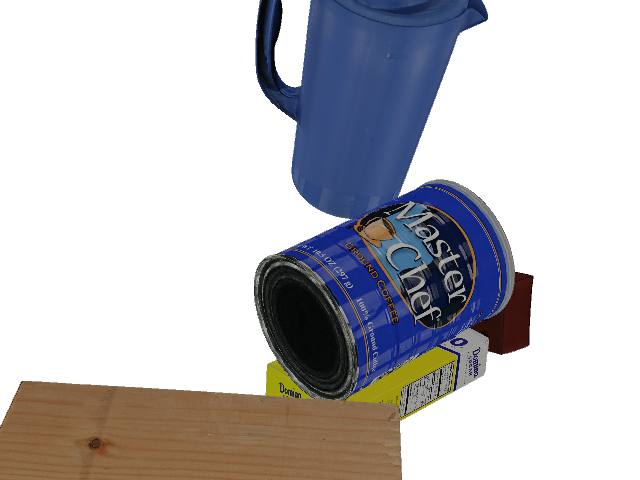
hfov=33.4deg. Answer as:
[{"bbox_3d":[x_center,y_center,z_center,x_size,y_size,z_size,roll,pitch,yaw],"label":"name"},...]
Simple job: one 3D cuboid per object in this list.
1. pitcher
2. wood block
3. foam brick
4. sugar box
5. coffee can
[{"bbox_3d":[0.031,-0.138,0.948,0.144,0.243,0.149,-29,59,-33],"label":"pitcher"},{"bbox_3d":[-0.063,0.140,0.563,0.206,0.090,0.090,4,31,1],"label":"wood block"},{"bbox_3d":[0.183,0.072,1.105,0.053,0.078,0.051,13,18,42],"label":"foam brick"},{"bbox_3d":[0.050,0.107,0.887,0.175,0.048,0.093,-24,37,-39],"label":"sugar box"},{"bbox_3d":[0.042,0.031,0.700,0.140,0.103,0.103,-25,14,-31],"label":"coffee can"}]
